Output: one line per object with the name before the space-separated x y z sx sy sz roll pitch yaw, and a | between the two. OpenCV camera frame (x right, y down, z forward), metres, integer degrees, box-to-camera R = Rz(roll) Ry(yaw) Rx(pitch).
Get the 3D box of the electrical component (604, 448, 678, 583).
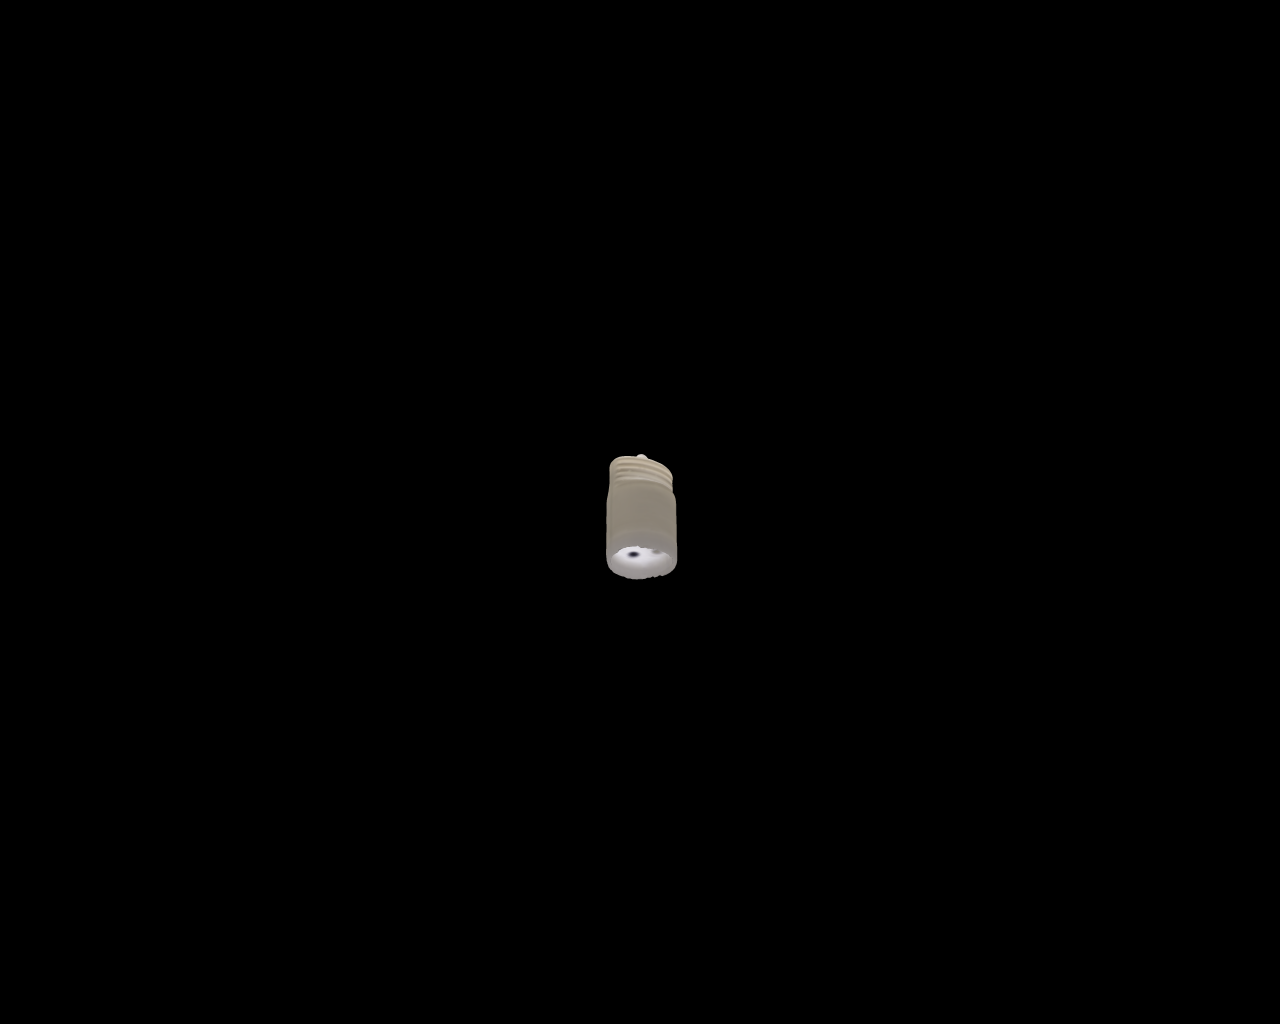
electrical component | 0.001 -0.003 0.650 0.043 0.081 0.043 0 -31 0
